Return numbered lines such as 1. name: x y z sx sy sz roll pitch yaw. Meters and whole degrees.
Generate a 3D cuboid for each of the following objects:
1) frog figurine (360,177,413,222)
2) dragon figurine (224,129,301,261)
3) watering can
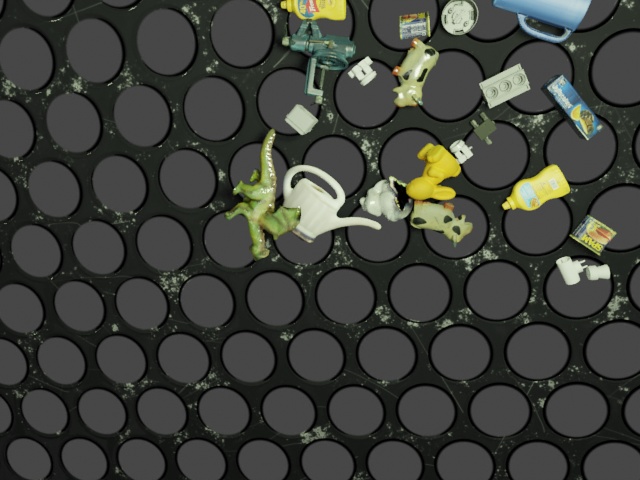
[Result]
1. frog figurine: 0.210 -0.119 1.627 0.124 0.138 0.157 -26 -3 -40
2. dragon figurine: -0.153 -0.118 1.618 0.245 0.404 0.123 33 20 20
3. watering can: 0.005 -0.083 1.641 0.349 0.222 0.105 40 17 8
